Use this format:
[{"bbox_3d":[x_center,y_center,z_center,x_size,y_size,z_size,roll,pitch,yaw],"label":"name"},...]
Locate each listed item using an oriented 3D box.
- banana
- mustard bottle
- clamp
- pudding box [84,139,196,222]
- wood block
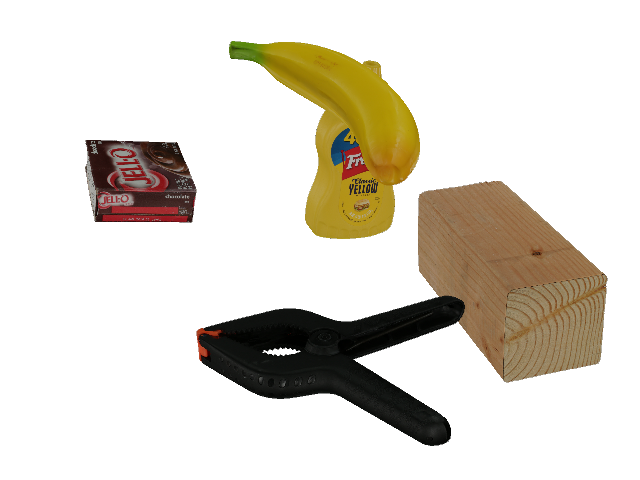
[{"bbox_3d":[0.015,-0.084,0.667,0.069,0.037,0.198,-19,37,-25],"label":"banana"},{"bbox_3d":[0.041,-0.096,1.124,0.096,0.192,0.058,-4,31,-20],"label":"mustard bottle"},{"bbox_3d":[0.011,0.083,0.821,0.210,0.036,0.164,7,31,16],"label":"clamp"},{"bbox_3d":[-0.170,-0.056,0.991,0.090,0.039,0.113,1,26,-18],"label":"pudding box"},{"bbox_3d":[0.165,0.029,0.965,0.090,0.090,0.206,-9,27,-12],"label":"wood block"}]
